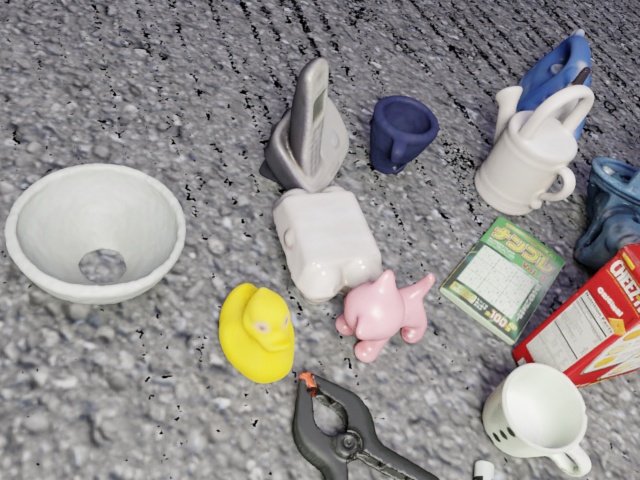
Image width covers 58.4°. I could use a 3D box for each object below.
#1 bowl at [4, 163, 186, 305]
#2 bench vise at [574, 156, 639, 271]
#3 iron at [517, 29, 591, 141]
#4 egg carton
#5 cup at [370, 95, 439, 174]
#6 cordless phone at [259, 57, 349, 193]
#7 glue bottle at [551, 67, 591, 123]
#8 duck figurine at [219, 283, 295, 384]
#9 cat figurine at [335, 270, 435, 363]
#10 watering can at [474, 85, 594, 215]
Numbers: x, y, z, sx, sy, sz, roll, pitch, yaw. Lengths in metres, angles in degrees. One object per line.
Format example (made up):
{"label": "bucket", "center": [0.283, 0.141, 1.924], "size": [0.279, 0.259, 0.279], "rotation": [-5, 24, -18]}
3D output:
{"label": "bowl", "center": [-0.224, 0.005, 0.587], "size": [0.167, 0.074, 0.167], "rotation": [9, 50, -11]}
{"label": "bench vise", "center": [0.435, -0.062, 0.754], "size": [0.121, 0.219, 0.207], "rotation": [10, 50, -9]}
{"label": "iron", "center": [0.415, -0.286, 0.979], "size": [0.118, 0.141, 0.258], "rotation": [22, 49, 0]}
{"label": "egg carton", "center": [0.006, 0.002, 0.665], "size": [0.107, 0.069, 0.150], "rotation": [-7, 55, -22]}
{"label": "cup", "center": [0.103, -0.127, 0.783], "size": [0.091, 0.095, 0.118], "rotation": [19, 49, -2]}
{"label": "cordless phone", "center": [-0.002, -0.155, 0.712], "size": [0.094, 0.185, 0.148], "rotation": [24, 49, 3]}
{"label": "glue bottle", "center": [0.352, -0.185, 0.857], "size": [0.078, 0.173, 0.037], "rotation": [-2, 53, -19]}
{"label": "duck figurine", "center": [-0.058, 0.080, 0.571], "size": [0.078, 0.086, 0.104], "rotation": [-13, 57, -26]}
{"label": "cat figurine", "center": [0.070, 0.071, 0.599], "size": [0.128, 0.117, 0.067], "rotation": [-21, 61, -30]}
{"label": "watering can", "center": [0.293, -0.137, 0.786], "size": [0.101, 0.194, 0.172], "rotation": [-33, 67, -35]}
